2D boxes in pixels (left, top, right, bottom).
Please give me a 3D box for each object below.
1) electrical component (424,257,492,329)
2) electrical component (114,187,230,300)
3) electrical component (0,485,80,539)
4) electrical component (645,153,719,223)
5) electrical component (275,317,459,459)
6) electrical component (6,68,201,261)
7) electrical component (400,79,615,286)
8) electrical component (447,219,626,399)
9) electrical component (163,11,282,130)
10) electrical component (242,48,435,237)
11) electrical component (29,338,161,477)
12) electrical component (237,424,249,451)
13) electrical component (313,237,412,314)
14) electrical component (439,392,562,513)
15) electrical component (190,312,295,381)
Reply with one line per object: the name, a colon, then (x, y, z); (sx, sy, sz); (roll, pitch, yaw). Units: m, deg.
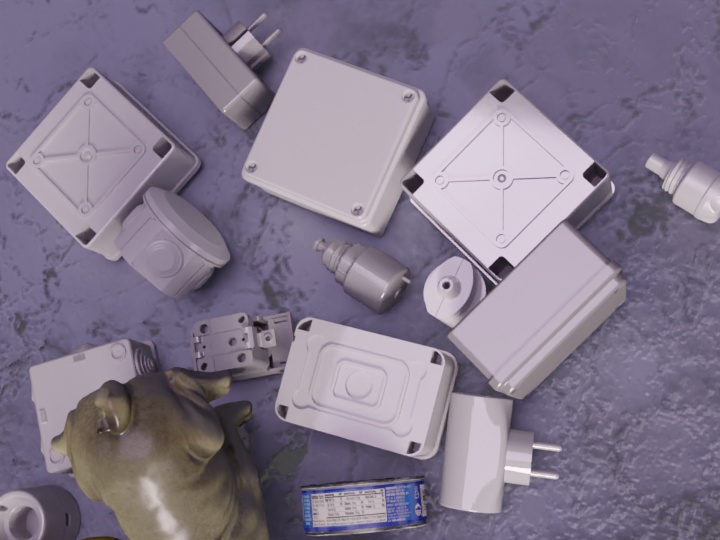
electrical component: (0.067, 0.017, 0.746); (0.043, 0.081, 0.043); (-3, 79, 15)
electrical component: (-0.142, -0.021, 0.812); (0.051, 0.080, 0.080); (-46, 72, 9)
electrical component: (-0.250, 0.192, 0.818); (0.055, 0.047, 0.055); (-3, 79, 15)
electrical component: (0.226, -0.060, 0.741); (0.061, 0.035, 0.035); (36, 91, 21)
electrical component: (0.006, 0.084, 0.763); (0.113, 0.057, 0.078); (13, 84, 17)
electrical component: (-0.202, -0.083, 0.851); (0.109, 0.056, 0.108); (43, 93, 18)
electrical component: (0.104, -0.058, 0.763); (0.108, 0.056, 0.108); (-45, 72, 4)
electrical component: (0.120, 0.029, 0.714); (0.108, 0.109, 0.056); (-45, 74, 4)
electrical component: (-0.095, -0.169, 0.842); (0.076, 0.047, 0.083); (-42, 72, 5)
electrical component: (-0.015, -0.095, 0.802); (0.109, 0.056, 0.108); (23, 87, 18)
electrical component: (-0.197, 0.104, 0.817); (0.100, 0.048, 0.099); (-17, 76, 8)
electrical component: (-0.117, 0.142, 0.787); (0.057, 0.058, 0.078); (-1, 80, 12)
electrical component: (0.000, 0.000, 0.789); (0.078, 0.040, 0.040); (32, 89, 18)
electrical component: (0.098, 0.126, 0.736); (0.079, 0.044, 0.077); (6, 85, 10)
electrical component: (-0.090, 0.057, 0.791); (0.081, 0.064, 0.042); (-12, 76, 13)
